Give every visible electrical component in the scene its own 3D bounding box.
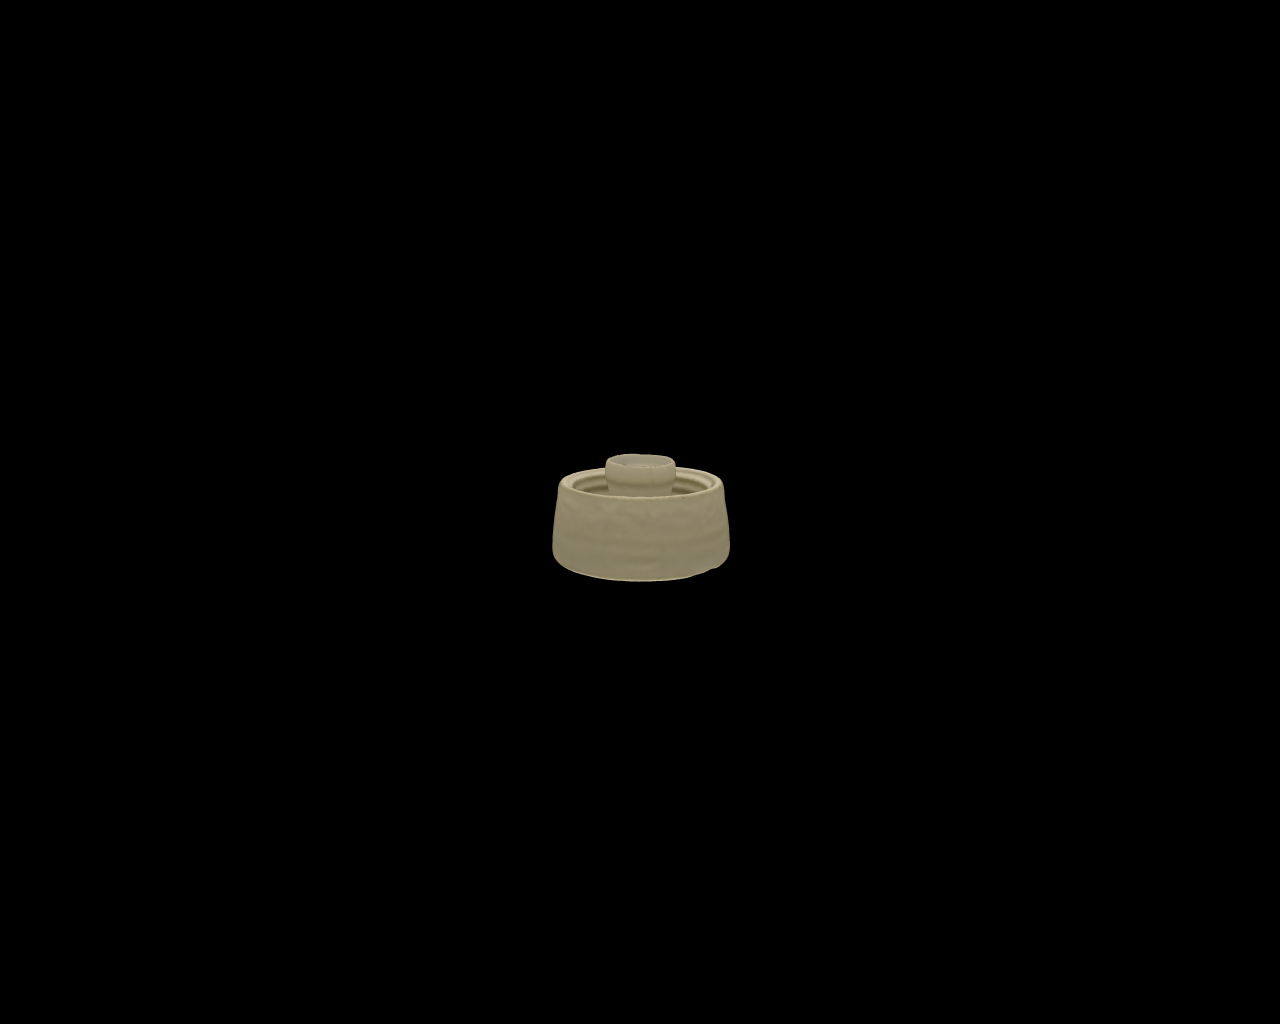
[{"bbox_3d":[0.001,-0.003,0.650,0.108,0.060,0.108,0,14,0],"label":"electrical component"}]
